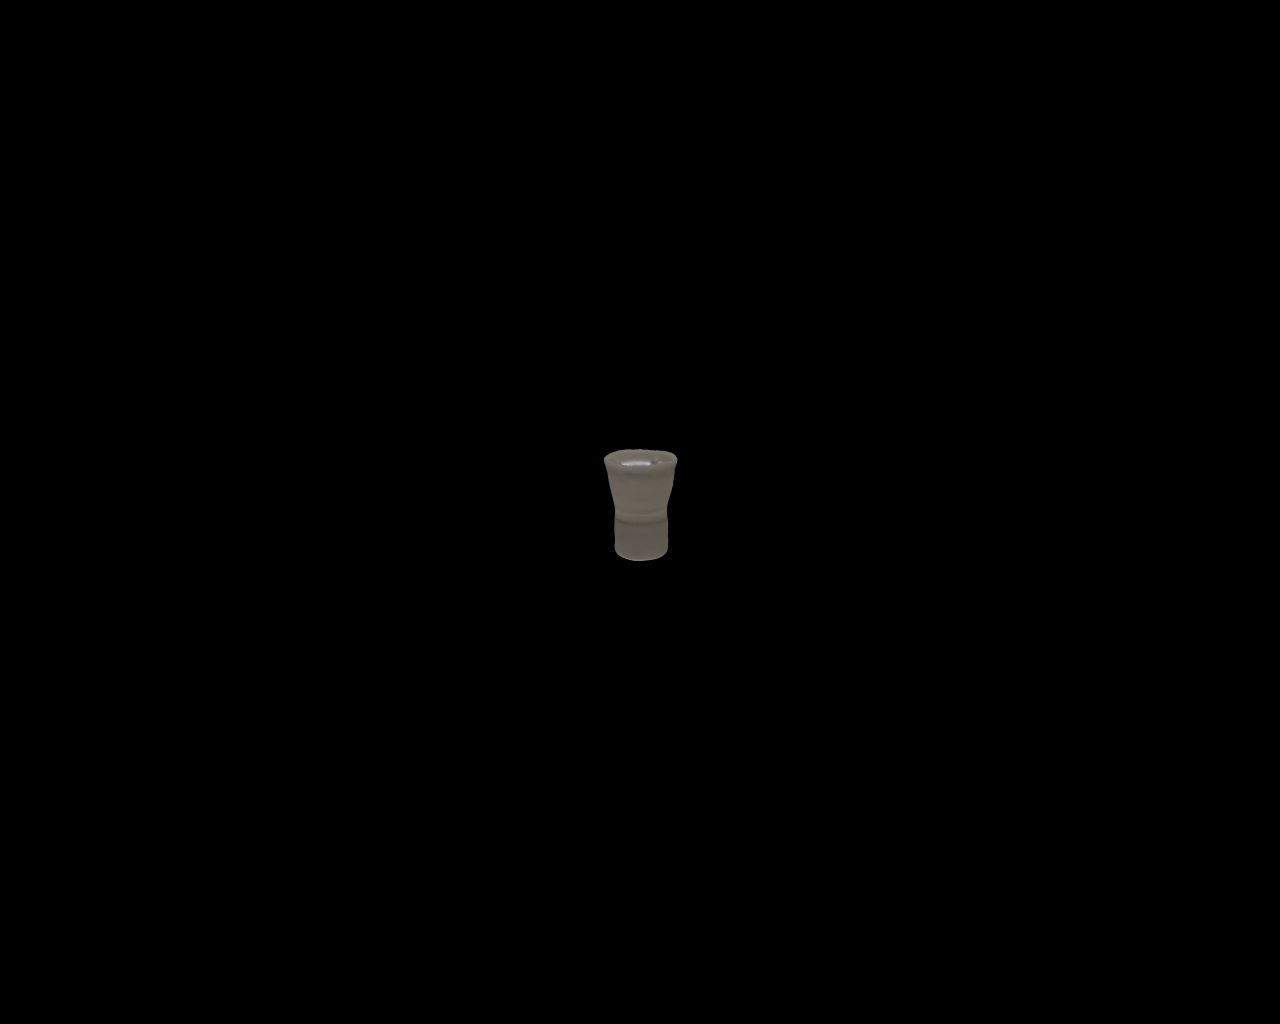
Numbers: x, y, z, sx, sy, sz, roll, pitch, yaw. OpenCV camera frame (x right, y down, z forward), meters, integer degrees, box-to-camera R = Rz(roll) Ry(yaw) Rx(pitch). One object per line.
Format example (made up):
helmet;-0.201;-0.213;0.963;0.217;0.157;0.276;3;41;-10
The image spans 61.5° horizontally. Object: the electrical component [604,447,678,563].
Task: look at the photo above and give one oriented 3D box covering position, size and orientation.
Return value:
electrical component;0.001;-0.003;0.650;0.044;0.065;0.044;0;18;0
